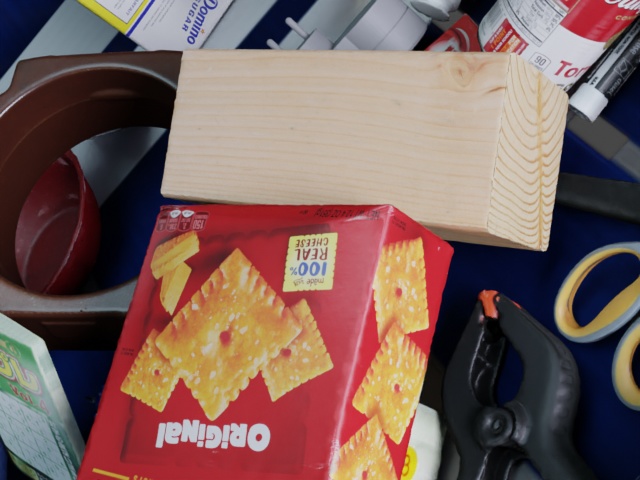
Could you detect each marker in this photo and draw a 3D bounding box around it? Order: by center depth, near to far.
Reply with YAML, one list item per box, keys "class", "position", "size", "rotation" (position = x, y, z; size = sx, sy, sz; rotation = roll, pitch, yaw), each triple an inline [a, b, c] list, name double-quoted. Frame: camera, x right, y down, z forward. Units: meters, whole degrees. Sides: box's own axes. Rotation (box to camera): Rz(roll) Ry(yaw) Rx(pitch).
- class: "marker"
  position: [0.187, -0.121, 0.613]
  size: [0.121, 0.020, 0.020]
  rotation: [-52, 47, 5]

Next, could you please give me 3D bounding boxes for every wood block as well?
- class: "wood block"
  position: [0.022, -0.053, 0.603]
  size: [0.206, 0.090, 0.091]
  rotation: [7, 86, 32]

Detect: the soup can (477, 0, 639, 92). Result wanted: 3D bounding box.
- class: "soup can"
  position: [0.142, -0.137, 0.598]
  size: [0.102, 0.068, 0.068]
  rotation: [-52, 39, 45]

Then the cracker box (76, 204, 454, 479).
- class: "cracker box"
  position: [-0.037, 0.088, 0.541]
  size: [0.164, 0.072, 0.213]
  rotation: [3, 71, 40]

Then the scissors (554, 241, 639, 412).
- class: "scissors"
  position: [0.184, 0.013, 0.496]
  size: [0.202, 0.016, 0.096]
  rotation: [-43, 58, 49]

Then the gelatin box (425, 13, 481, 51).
- class: "gelatin box"
  position: [0.088, -0.089, 0.668]
  size: [0.073, 0.030, 0.089]
  rotation: [-40, 49, 15]

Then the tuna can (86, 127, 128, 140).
- class: "tuna can"
  position: [-0.188, -0.110, 0.862]
  size: [0.086, 0.034, 0.086]
  rotation: [-8, 25, 3]

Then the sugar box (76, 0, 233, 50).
- class: "sugar box"
  position: [-0.149, -0.212, 0.819]
  size: [0.048, 0.176, 0.093]
  rotation: [37, 93, 41]

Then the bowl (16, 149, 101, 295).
- class: "bowl"
  position: [-0.227, 0.004, 0.854]
  size: [0.162, 0.055, 0.162]
  rotation: [-18, 58, 31]

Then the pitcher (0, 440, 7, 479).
- class: "pitcher"
  position: [-0.286, 0.177, 0.745]
  size: [0.149, 0.144, 0.243]
  rotation: [-52, 34, 40]

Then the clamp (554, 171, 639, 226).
- class: "clamp"
  position: [0.201, -0.031, 0.521]
  size: [0.210, 0.036, 0.165]
  rotation: [55, 128, 38]

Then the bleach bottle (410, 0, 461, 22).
- class: "bleach bottle"
  position: [0.119, -0.265, 0.713]
  size: [0.103, 0.068, 0.251]
  rotation: [22, 85, 42]

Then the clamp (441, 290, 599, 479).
- class: "clamp"
  position: [0.109, 0.104, 0.548]
  size: [0.120, 0.039, 0.171]
  rotation: [-11, 62, 32]
